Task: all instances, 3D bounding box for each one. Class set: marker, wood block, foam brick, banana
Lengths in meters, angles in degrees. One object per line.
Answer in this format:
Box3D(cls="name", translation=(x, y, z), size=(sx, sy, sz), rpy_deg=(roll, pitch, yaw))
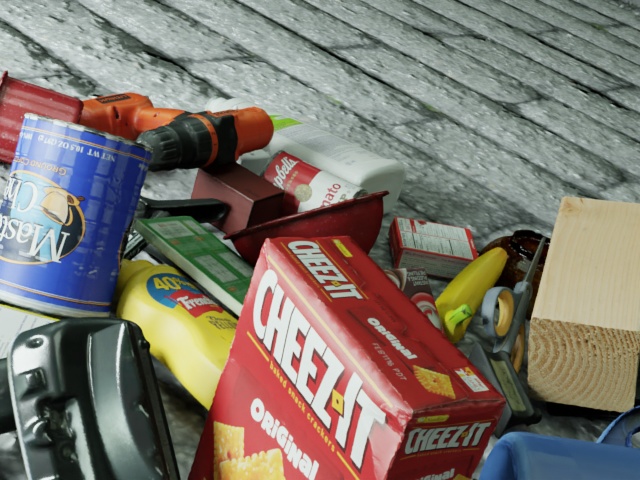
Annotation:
Box3D(cls="marker", translation=(-0.169, 0.010, 0.928), size=(0.020, 0.020, 0.121), rpy_deg=(27, 45, 17))
Box3D(cls="wood block", translation=(0.250, 0.052, 0.971), size=(0.091, 0.090, 0.205), rpy_deg=(6, 33, 17))
Box3D(cls="foam brick", translation=(-0.085, -0.040, 1.079), size=(0.078, 0.051, 0.052), rpy_deg=(32, 31, 26))
Box3D(cls="banana", translation=(0.138, 0.060, 1.015), size=(0.037, 0.070, 0.197), rpy_deg=(53, 24, -3))

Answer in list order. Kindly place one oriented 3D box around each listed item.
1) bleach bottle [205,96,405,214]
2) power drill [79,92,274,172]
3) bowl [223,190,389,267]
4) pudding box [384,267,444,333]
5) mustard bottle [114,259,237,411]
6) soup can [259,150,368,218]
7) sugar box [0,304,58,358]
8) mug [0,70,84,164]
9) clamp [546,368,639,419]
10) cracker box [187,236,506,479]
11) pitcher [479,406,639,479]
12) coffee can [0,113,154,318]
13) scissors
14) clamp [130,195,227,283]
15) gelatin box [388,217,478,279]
Box3D(cls="bleach bottle", translation=(-0.030, -0.106, 1.230), size=(0.251, 0.068, 0.102), rpy_deg=(31, 28, 30))
Box3D(cls="power drill", translation=(-0.168, -0.110, 1.094), size=(0.188, 0.057, 0.184), rpy_deg=(13, 19, 34))
Box3D(cls="bowl", translation=(-0.007, 0.001, 0.993), size=(0.162, 0.055, 0.162), rpy_deg=(-15, 0, 0))
Box3D(cls="pudding box", translation=(0.054, 0.073, 0.909), size=(0.113, 0.039, 0.090), rpy_deg=(-4, 71, -40))
Box3D(cls="mustard bottle", translation=(-0.105, 0.070, 0.844), size=(0.192, 0.058, 0.096), rpy_deg=(36, 15, 35))
Box3D(cls="soup can", translation=(-0.010, -0.043, 1.113), size=(0.102, 0.069, 0.068), rpy_deg=(26, 27, 15))
Box3D(cls="sugar box", translation=(-0.217, 0.090, 0.756), size=(0.176, 0.048, 0.093), rpy_deg=(19, 27, -7))
Box3D(cls="mug", translation=(-0.286, -0.110, 1.062), size=(0.081, 0.093, 0.117), rpy_deg=(17, -10, -14))
Box3D(cls="clamp", translation=(0.324, 0.162, 0.965), size=(0.209, 0.036, 0.165), rpy_deg=(-15, 43, -43))
Box3D(cls="cracker box", translation=(-0.001, 0.129, 0.624), size=(0.071, 0.214, 0.164), rpy_deg=(-1, 33, -34))
Box3D(cls="pitcher", translation=(0.235, 0.197, 0.738), size=(0.242, 0.145, 0.149), rpy_deg=(12, 12, -6))
Box3D(cls="coffee can", translation=(-0.197, -0.017, 0.831), size=(0.103, 0.140, 0.103), rpy_deg=(15, 0, 0))
Box3D(cls="scissors", translation=(0.184, 0.042, 1.005), size=(0.016, 0.096, 0.201), rpy_deg=(-5, 45, 29))
Box3D(cls="clamp", translation=(-0.168, -0.022, 1.006), size=(0.171, 0.039, 0.120), rpy_deg=(21, 28, -1))
Box3D(cls="gelatin box", translation=(0.120, 0.010, 1.133), size=(0.089, 0.030, 0.073), rpy_deg=(9, 27, -6))
